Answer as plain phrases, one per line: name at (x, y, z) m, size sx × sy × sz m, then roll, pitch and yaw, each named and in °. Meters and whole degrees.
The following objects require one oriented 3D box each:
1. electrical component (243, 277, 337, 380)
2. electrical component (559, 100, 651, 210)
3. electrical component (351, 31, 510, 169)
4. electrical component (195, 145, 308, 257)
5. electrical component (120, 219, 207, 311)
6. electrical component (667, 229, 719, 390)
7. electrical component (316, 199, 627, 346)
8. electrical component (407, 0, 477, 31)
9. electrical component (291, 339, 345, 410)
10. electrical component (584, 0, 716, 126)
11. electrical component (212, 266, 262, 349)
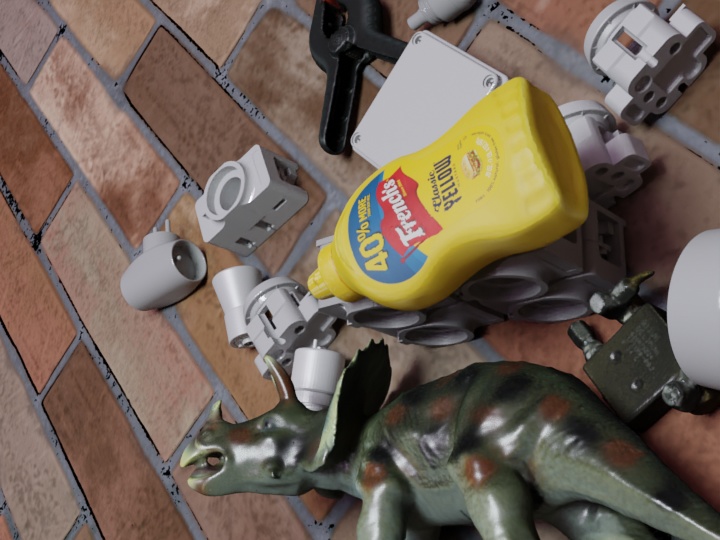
electrical component at (-0.061, 0.043, 0.876) m, size 0.078 × 0.058 × 0.057 m, roll -50°, pitch 50°, yaw 18°
electrical component at (0.149, -0.075, 0.720) m, size 0.078 × 0.058 × 0.057 m, roll -38°, pitch 52°, yaw 35°
electrical component at (0.063, -0.110, 0.817) m, size 0.109 × 0.056 × 0.108 m, roll 42°, pitch 105°, yaw 44°
electrical component at (-0.100, -0.062, 0.954) m, size 0.089 × 0.056 × 0.050 m, roll -40°, pitch 51°, yaw 26°
electrical component at (-0.189, -0.010, 1.028) m, size 0.077 × 0.043 × 0.079 m, roll -27°, pitch 57°, yaw 34°
electrical component at (0.218, 0.023, 0.591) m, size 0.064 × 0.099 × 0.099 m, roll 2°, pitch 76°, yaw 50°
electrical component at (0.073, 0.002, 0.729) m, size 0.186 × 0.105 × 0.060 m, roll -16°, pitch 64°, yaw 39°
electrical component at (0.064, -0.215, 0.872) m, size 0.061 × 0.035 × 0.035 m, roll -31°, pitch 55°, yaw 35°
electrical component at (-0.035, 0.096, 0.843) m, size 0.040 × 0.040 × 0.078 m, roll -5°, pitch 71°, yaw 43°
electrical component at (0.186, -0.144, 0.711) m, size 0.078 × 0.058 × 0.057 m, roll -50°, pitch 50°, yaw 18°
electrical component at (-0.101, 0.035, 0.930) m, size 0.044 × 0.044 × 0.065 m, roll -31°, pitch 60°, yaw 32°
